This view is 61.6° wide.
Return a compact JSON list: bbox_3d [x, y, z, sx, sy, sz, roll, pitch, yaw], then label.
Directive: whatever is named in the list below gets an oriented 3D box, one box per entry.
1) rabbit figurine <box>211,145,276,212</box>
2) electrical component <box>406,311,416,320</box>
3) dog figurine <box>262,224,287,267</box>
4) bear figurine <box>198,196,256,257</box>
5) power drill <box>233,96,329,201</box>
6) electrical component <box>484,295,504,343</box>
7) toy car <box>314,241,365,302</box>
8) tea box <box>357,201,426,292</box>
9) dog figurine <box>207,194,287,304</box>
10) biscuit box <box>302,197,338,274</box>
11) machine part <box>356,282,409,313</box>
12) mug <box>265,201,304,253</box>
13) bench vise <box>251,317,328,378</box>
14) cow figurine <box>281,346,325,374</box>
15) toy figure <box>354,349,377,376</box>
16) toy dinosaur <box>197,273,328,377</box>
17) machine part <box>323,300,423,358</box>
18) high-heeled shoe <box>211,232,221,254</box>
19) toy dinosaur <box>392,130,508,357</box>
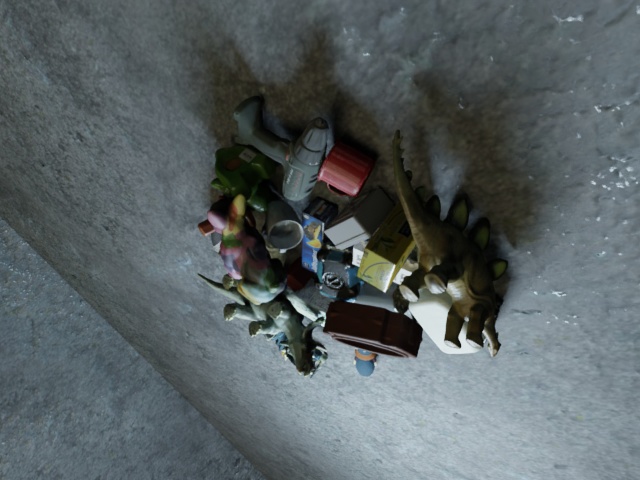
[{"bbox_3d":[-0.177,-0.124,1.227,0.159,0.121,0.170,24,157,27],"label":"rabbit figurine"},{"bbox_3d":[0.210,0.178,1.296,0.094,0.021,0.063,6,134,37],"label":"electrical component"},{"bbox_3d":[-0.138,0.017,1.357,0.121,0.190,0.173,10,-170,-42],"label":"dog figurine"},{"bbox_3d":[-0.229,-0.040,1.317,0.120,0.132,0.196,53,167,-20],"label":"bear figurine"},{"bbox_3d":[-0.073,-0.196,1.050,0.207,0.086,0.231,35,148,16],"label":"power drill"},{"bbox_3d":[0.316,0.155,1.142,0.115,0.058,0.134,27,144,21],"label":"electrical component"},{"bbox_3d":[0.049,0.057,1.232,0.109,0.103,0.161,10,129,18],"label":"toy car"},{"bbox_3d":[0.144,0.003,1.025,0.068,0.169,0.098,28,146,14],"label":"tea box"},{"bbox_3d":[-0.162,0.010,1.145,0.192,0.108,0.219,45,159,41],"label":"dog figurine"},{"bbox_3d":[-0.003,-0.004,1.247,0.059,0.063,0.202,26,143,19],"label":"biscuit box"},{"bbox_3d":[0.127,0.129,1.268,0.243,0.079,0.079,2,132,42],"label":"machine part"},{"bbox_3d":[-0.086,-0.033,1.222,0.081,0.107,0.109,-8,131,-10],"label":"mug"},{"bbox_3d":[-0.080,0.281,1.559,0.241,0.129,0.223,36,172,4],"label":"bench vise"},{"bbox_3d":[-0.069,0.365,1.703,0.168,0.098,0.068,16,146,29],"label":"cow figurine"},{"bbox_3d":[0.126,0.324,1.511,0.058,0.064,0.154,-121,19,-45],"label":"toy figure"},{"bbox_3d":[-0.136,0.177,1.390,0.405,0.131,0.192,35,-172,37],"label":"toy dinosaur"},{"bbox_3d":[0.125,0.213,1.260,0.202,0.087,0.200,7,163,33],"label":"machine part"},{"bbox_3d":[-0.205,0.049,1.456,0.145,0.086,0.248,40,171,36],"label":"high-heeled shoe"},{"bbox_3d":[0.227,0.032,0.956,0.105,0.198,0.470,-7,126,48],"label":"toy dinosaur"}]
